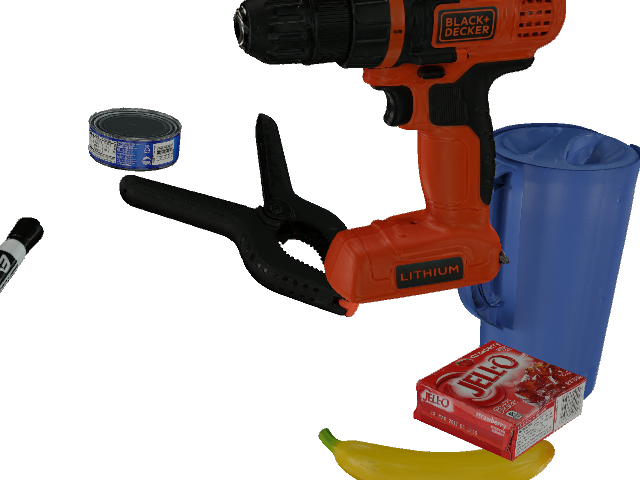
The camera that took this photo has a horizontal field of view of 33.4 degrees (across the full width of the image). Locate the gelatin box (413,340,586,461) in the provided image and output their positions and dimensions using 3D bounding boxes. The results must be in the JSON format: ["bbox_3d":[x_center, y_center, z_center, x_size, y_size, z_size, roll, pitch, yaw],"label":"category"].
[{"bbox_3d":[0.114,0.099,0.674,0.073,0.030,0.089,20,26,38],"label":"gelatin box"}]

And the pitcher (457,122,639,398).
[{"bbox_3d":[0.196,0.025,0.953,0.149,0.243,0.145,5,23,10],"label":"pitcher"}]

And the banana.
[{"bbox_3d":[0.098,0.179,0.862,0.197,0.037,0.069,6,37,-4],"label":"banana"}]

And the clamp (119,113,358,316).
[{"bbox_3d":[-0.050,-0.013,0.864,0.164,0.210,0.036,-24,-31,-32],"label":"clamp"}]

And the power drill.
[{"bbox_3d":[0.043,-0.059,0.596,0.184,0.188,0.057,-7,30,-16],"label":"power drill"}]

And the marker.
[{"bbox_3d":[-0.203,0.024,0.658,0.020,0.020,0.121,0,36,17],"label":"marker"}]

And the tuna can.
[{"bbox_3d":[-0.174,-0.095,1.000,0.086,0.034,0.086,6,24,-3],"label":"tuna can"}]
